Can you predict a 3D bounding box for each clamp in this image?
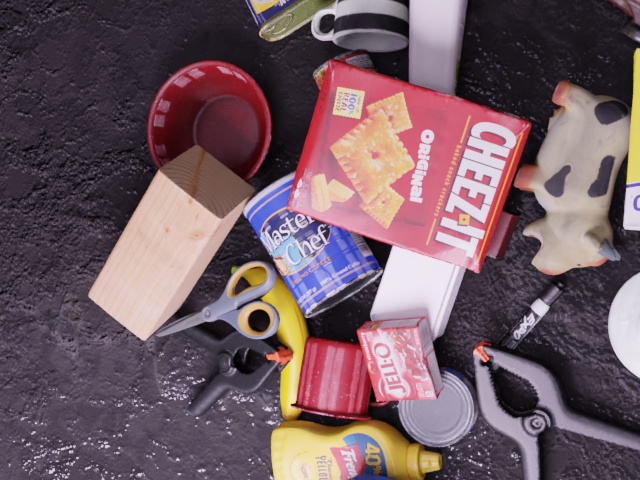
[{"bbox_3d":[-0.109,0.135,1.261,0.172,0.039,0.120,-22,86,34],"label":"clamp"},{"bbox_3d":[0.230,0.201,1.142,0.210,0.036,0.165,44,105,6],"label":"clamp"}]

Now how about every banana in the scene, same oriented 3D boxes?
[{"bbox_3d":[-0.042,0.112,1.252,0.070,0.037,0.198,-25,80,40],"label":"banana"}]

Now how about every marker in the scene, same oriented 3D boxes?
[{"bbox_3d":[0.222,0.091,1.158,0.020,0.020,0.121,42,105,15],"label":"marker"}]

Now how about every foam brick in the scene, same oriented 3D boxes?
[{"bbox_3d":[0.169,-0.017,1.159,0.078,0.053,0.051,22,99,18],"label":"foam brick"}]

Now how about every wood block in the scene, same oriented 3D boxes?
[{"bbox_3d":[-0.173,0.005,1.229,0.090,0.090,0.206,38,123,4],"label":"wood block"}]

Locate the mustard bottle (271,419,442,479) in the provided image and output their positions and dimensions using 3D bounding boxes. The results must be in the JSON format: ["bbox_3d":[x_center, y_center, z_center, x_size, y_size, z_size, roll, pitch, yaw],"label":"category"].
[{"bbox_3d":[0.043,0.252,1.208,0.192,0.058,0.096,-5,96,20],"label":"mustard bottle"}]

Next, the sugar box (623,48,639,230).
[{"bbox_3d":[0.347,-0.095,1.035,0.093,0.048,0.176,3,91,17],"label":"sugar box"}]

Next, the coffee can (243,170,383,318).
[{"bbox_3d":[-0.008,0.001,1.199,0.103,0.102,0.140,-34,80,18],"label":"coffee can"}]

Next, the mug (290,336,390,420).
[{"bbox_3d":[0.030,0.155,1.202,0.117,0.093,0.081,9,87,-12],"label":"mug"}]

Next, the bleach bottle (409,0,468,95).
[{"bbox_3d":[0.124,-0.200,1.145,0.068,0.102,0.251,4,93,13],"label":"bleach bottle"}]

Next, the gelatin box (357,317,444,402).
[{"bbox_3d":[0.087,0.130,1.152,0.073,0.030,0.089,-6,108,29],"label":"gelatin box"}]

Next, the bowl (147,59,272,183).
[{"bbox_3d":[-0.122,-0.130,1.264,0.162,0.055,0.162,0,91,21],"label":"bowl"}]

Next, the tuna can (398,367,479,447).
[{"bbox_3d":[0.132,0.184,1.186,0.086,0.033,0.086,0,91,21],"label":"tuna can"}]

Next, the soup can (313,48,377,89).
[{"bbox_3d":[0.043,-0.153,1.195,0.069,0.068,0.102,-26,83,19],"label":"soup can"}]

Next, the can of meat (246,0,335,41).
[{"bbox_3d":[-0.039,-0.293,1.230,0.102,0.057,0.084,-29,79,18],"label":"can of meat"}]

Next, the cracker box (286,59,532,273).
[{"bbox_3d":[0.089,-0.077,1.095,0.214,0.072,0.164,19,101,6],"label":"cracker box"}]

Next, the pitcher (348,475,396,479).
[{"bbox_3d":[0.030,0.379,1.146,0.145,0.149,0.243,22,109,14],"label":"pitcher"}]

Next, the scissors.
[{"bbox_3d":[-0.115,0.098,1.238,0.202,0.016,0.096,-40,65,31],"label":"scissors"}]
